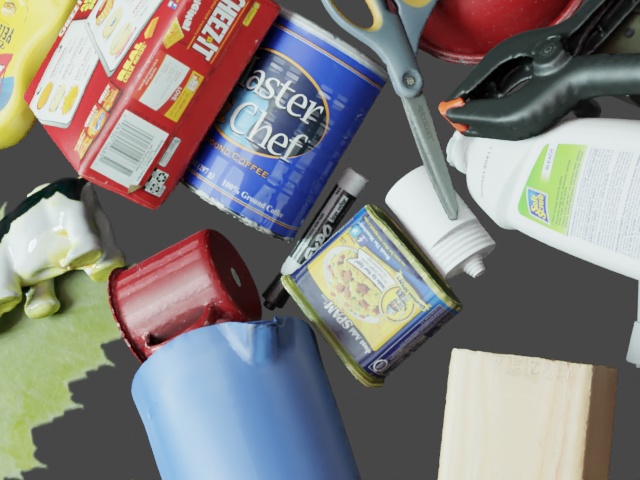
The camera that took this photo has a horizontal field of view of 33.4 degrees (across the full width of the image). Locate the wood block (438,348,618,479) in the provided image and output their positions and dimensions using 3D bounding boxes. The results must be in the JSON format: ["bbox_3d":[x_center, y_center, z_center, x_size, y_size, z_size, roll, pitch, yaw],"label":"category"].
[{"bbox_3d":[0.125,0.176,0.667,0.090,0.090,0.206,4,85,25],"label":"wood block"}]

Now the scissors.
[{"bbox_3d":[0.070,-0.122,0.712,0.096,0.016,0.202,-35,96,-12],"label":"scissors"}]

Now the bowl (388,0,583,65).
[{"bbox_3d":[0.109,-0.208,0.747,0.162,0.055,0.162,-4,81,23],"label":"bowl"}]

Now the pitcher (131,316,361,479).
[{"bbox_3d":[-0.031,0.184,0.688,0.145,0.149,0.243,-29,57,11],"label":"pitcher"}]

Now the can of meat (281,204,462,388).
[{"bbox_3d":[0.037,0.037,0.743,0.084,0.057,0.102,-43,69,10],"label":"can of meat"}]

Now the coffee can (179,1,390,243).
[{"bbox_3d":[-0.028,-0.084,0.763,0.103,0.102,0.140,33,96,24],"label":"coffee can"}]

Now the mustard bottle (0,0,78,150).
[{"bbox_3d":[-0.266,-0.137,0.899,0.096,0.058,0.192,31,96,31],"label":"mustard bottle"}]

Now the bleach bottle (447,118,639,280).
[{"bbox_3d":[0.179,-0.036,0.655,0.251,0.067,0.102,25,107,46],"label":"bleach bottle"}]

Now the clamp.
[{"bbox_3d":[0.155,-0.103,0.654,0.172,0.039,0.120,-33,35,24],"label":"clamp"}]

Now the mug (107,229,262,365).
[{"bbox_3d":[-0.096,0.048,0.772,0.081,0.117,0.093,-28,108,12],"label":"mug"}]

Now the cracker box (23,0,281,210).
[{"bbox_3d":[-0.131,-0.134,0.781,0.164,0.072,0.214,-58,32,6],"label":"cracker box"}]

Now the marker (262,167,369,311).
[{"bbox_3d":[-0.005,0.001,0.787,0.020,0.020,0.121,37,98,23],"label":"marker"}]
